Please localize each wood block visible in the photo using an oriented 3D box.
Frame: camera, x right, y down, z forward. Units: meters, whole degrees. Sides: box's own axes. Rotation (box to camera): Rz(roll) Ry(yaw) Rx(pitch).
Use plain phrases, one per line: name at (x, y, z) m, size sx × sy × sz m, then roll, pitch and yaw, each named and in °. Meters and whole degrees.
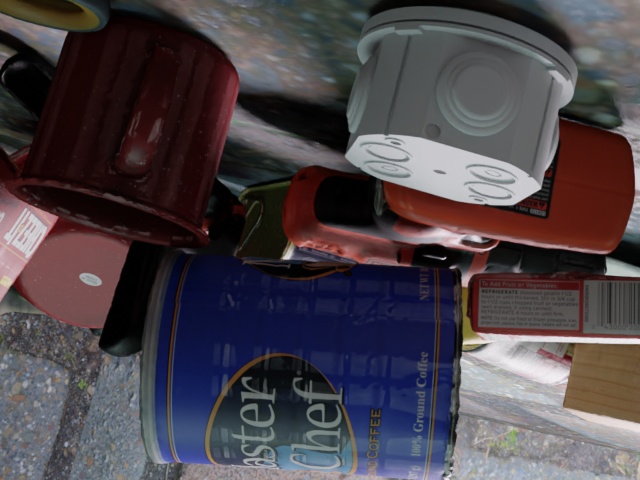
wood block at (0.287, 0.101, 0.740) m, size 0.206 × 0.090 × 0.090 m, roll 9°, pitch 169°, yaw 29°

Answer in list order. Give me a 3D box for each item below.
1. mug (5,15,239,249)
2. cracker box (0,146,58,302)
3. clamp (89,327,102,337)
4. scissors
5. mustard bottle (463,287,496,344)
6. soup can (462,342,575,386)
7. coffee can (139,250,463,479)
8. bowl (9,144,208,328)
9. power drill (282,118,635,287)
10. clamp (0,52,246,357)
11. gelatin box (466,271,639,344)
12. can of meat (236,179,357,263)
mug at (-0.081, -0.050, 0.470) m, size 0.093 × 0.081 × 0.117 m, roll 17°, pitch 169°, yaw -12°
cracker box at (-0.243, -0.061, 0.514) m, size 0.214 × 0.072 × 0.164 m, roll 33°, pitch 171°, yaw 3°
clamp at (-0.131, 0.019, 0.936) m, size 0.172 × 0.120 × 0.039 m, roll -22°, pitch 129°, yaw 41°
scissors at (-0.171, -0.114, 0.444) m, size 0.202 × 0.016 × 0.096 m, roll 8°, pitch 168°, yaw 31°
mustard bottle at (0.085, 0.037, 0.705) m, size 0.096 × 0.058 × 0.192 m, roll -23°, pitch -173°, yaw -27°
soup can at (0.147, 0.065, 0.803) m, size 0.102 × 0.068 × 0.069 m, roll 23°, pitch 166°, yaw -37°
coffee can at (-0.006, 0.060, 0.511) m, size 0.140 × 0.103 × 0.103 m, roll 3°, pitch 169°, yaw 4°
bowl at (-0.151, 0.009, 0.716) m, size 0.162 × 0.055 × 0.162 m, roll 0°, pitch 133°, yaw 0°
power drill at (0.080, -0.011, 0.524) m, size 0.184 × 0.057 × 0.188 m, roll 10°, pitch 169°, yaw -7°
clamp at (-0.092, -0.008, 0.610) m, size 0.036 × 0.164 × 0.209 m, roll -25°, pitch 164°, yaw 17°
gelatin box at (0.117, 0.033, 0.505) m, size 0.089 × 0.030 × 0.073 m, roll 1°, pitch 173°, yaw 14°
can of meat at (-0.005, 0.001, 0.710) m, size 0.083 × 0.057 × 0.102 m, roll 17°, pitch 171°, yaw -26°
